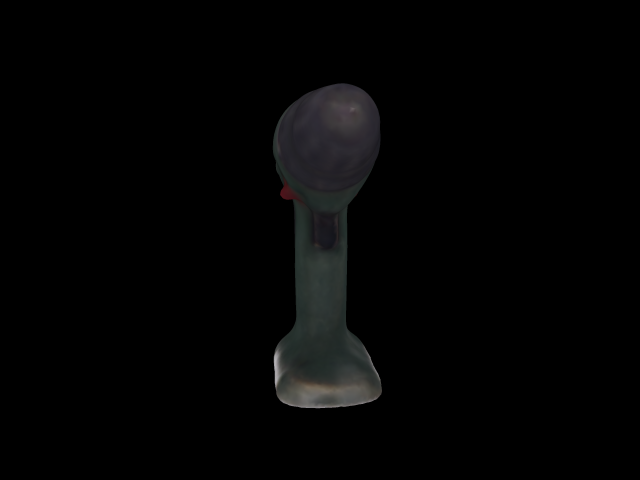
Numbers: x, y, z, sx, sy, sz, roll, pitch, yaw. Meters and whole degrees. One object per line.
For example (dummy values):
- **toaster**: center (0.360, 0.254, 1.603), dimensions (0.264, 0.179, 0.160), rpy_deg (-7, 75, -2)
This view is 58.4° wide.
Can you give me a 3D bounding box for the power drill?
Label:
- **power drill**: center (0.004, 0.001, 0.400), dimensions (0.075, 0.208, 0.229), rpy_deg (-2, 14, -7)
